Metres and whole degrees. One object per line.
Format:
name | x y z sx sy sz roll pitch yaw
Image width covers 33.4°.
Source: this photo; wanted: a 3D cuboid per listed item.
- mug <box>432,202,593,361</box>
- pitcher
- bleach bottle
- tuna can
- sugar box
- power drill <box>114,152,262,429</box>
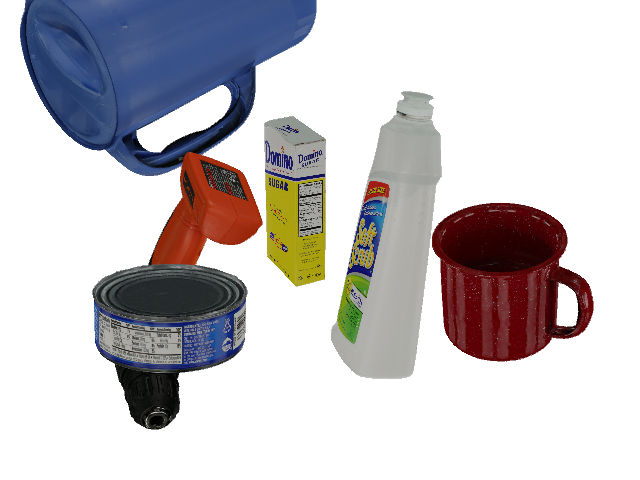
mug | 0.137 0.034 0.753 0.117 0.081 0.093 17 39 32
pitcher | -0.116 -0.172 0.913 0.242 0.149 0.145 -31 48 -34
bleach bottle | 0.064 -0.009 0.952 0.068 0.251 0.103 3 19 -15
tuna can | -0.084 0.043 0.600 0.086 0.034 0.086 2 18 -1
sugar box | -0.030 -0.046 1.237 0.048 0.176 0.093 -14 27 -22
power drill | -0.116 0.037 0.869 0.057 0.188 0.184 20 24 -29
